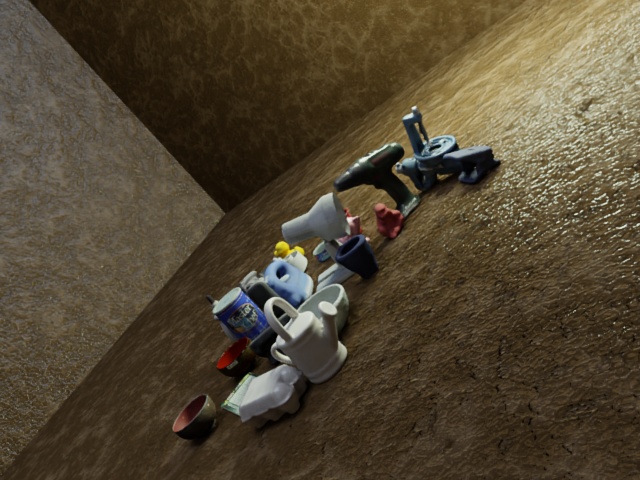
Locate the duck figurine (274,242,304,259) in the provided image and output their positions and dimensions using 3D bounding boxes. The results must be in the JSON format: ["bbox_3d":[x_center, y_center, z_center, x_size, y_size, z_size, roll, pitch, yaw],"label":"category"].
[{"bbox_3d":[-0.112,0.042,1.964,0.104,0.086,0.077,-29,20,39],"label":"duck figurine"}]

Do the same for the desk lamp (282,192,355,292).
[{"bbox_3d":[0.014,0.005,1.516,0.203,0.214,0.118,-36,16,17],"label":"desk lamp"}]

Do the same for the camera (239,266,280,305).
[{"bbox_3d":[-0.183,0.139,1.841,0.137,0.101,0.143,-47,16,-19],"label":"camera"}]

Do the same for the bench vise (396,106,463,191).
[{"bbox_3d":[0.273,-0.245,1.566,0.207,0.220,0.121,-33,18,28],"label":"bench vise"}]

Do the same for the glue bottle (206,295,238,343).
[{"bbox_3d":[-0.273,0.226,1.682,0.037,0.173,0.078,-23,24,48],"label":"glue bottle"}]

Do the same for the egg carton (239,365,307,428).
[{"bbox_3d":[-0.098,0.323,1.184,0.150,0.069,0.107,-33,18,29],"label":"egg carton"}]

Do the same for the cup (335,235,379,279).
[{"bbox_3d":[0.094,0.049,1.427,0.092,0.095,0.117,-45,16,-14],"label":"cup"}]

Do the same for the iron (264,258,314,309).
[{"bbox_3d":[-0.104,0.117,1.631,0.118,0.141,0.258,-36,16,17],"label":"iron"}]

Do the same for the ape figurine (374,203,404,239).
[{"bbox_3d":[0.177,-0.057,1.524,0.078,0.092,0.076,-39,16,8],"label":"ape figurine"}]

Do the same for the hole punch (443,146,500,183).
[{"bbox_3d":[0.380,-0.207,1.447,0.101,0.091,0.108,-42,15,-2],"label":"hole punch"}]

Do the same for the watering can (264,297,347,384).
[{"bbox_3d":[-0.035,0.188,1.167,0.173,0.194,0.101,-40,16,3],"label":"watering can"}]

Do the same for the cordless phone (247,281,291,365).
[{"bbox_3d":[-0.131,0.196,1.394,0.147,0.185,0.094,-41,16,1],"label":"cordless phone"}]

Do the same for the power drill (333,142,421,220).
[{"bbox_3d":[0.171,-0.149,1.572,0.230,0.208,0.075,-47,16,-19],"label":"power drill"}]

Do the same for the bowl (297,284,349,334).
[{"bbox_3d":[0.008,0.183,1.304,0.167,0.075,0.167,-38,16,13],"label":"bowl"}]

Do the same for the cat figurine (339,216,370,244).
[{"bbox_3d":[0.076,-0.018,1.612,0.127,0.118,0.067,-20,26,53],"label":"cat figurine"}]
